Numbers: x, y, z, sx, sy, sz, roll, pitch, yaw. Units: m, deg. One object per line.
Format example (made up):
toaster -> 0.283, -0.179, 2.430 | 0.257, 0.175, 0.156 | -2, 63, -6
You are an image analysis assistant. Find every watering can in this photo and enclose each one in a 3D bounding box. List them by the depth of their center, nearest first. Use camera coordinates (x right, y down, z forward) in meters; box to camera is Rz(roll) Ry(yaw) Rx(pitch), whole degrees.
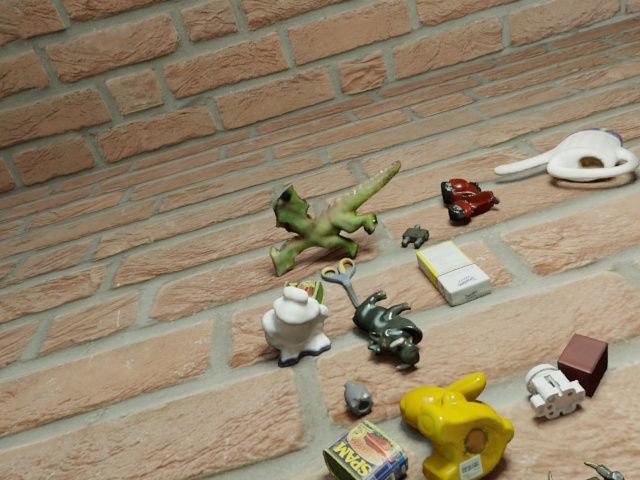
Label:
watering can -> 0.678, -0.227, 1.411 | 0.348, 0.102, 0.228 | 7, 34, 37

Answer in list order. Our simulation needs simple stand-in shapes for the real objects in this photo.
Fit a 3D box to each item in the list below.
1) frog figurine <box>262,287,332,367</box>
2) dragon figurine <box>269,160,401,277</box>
frog figurine -> -0.053, 0.153, 1.034 | 0.137, 0.156, 0.125 | -10, 25, 12
dragon figurine -> 0.004, -0.064, 1.271 | 0.242, 0.403, 0.125 | 15, 31, -30
